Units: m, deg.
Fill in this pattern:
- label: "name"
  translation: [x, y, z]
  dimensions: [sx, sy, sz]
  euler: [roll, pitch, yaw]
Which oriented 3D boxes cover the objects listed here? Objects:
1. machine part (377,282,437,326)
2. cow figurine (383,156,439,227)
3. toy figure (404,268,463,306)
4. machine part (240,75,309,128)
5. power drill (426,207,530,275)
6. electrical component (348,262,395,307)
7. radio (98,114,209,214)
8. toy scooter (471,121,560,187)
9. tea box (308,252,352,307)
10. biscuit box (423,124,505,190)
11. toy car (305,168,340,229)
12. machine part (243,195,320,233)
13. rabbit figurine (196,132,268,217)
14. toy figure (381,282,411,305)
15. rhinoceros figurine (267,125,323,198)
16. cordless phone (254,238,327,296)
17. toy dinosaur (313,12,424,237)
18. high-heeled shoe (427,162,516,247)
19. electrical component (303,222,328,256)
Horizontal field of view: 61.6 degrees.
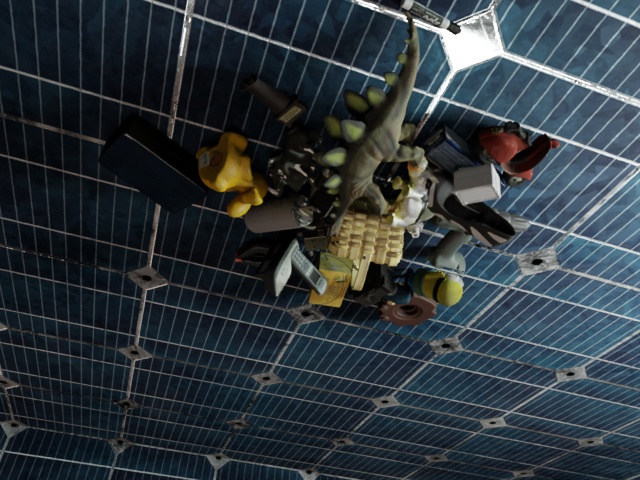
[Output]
- label: "machine part"
  translation: [0.260, 0.195, 1.599]
  dimensions: [0.179, 0.056, 0.179]
  euler: [1, 140, 1]
- label: "cow figurine"
  translation: [0.207, -0.105, 1.159]
  dimensions: [0.098, 0.068, 0.167]
  euler: [5, 129, -26]
- label: "toy figure"
  translation: [0.304, 0.123, 1.436]
  dimensions: [0.082, 0.089, 0.180]
  euler: [5, 180, -36]
- label: "machine part"
  translation: [-0.094, -0.282, 1.080]
  dimensions: [0.138, 0.039, 0.084]
  euler: [28, 143, -28]
- label: "power drill"
  translation: [0.373, -0.003, 1.339]
  dimensions: [0.232, 0.086, 0.207]
  euler: [13, 143, -8]
- label: "electrical component"
  translation: [0.137, 0.115, 1.469]
  dimensions: [0.134, 0.115, 0.058]
  euler: [-31, 127, 31]
- label: "radio"
  translation: [-0.370, -0.163, 1.214]
  dimensions: [0.131, 0.073, 0.229]
  euler: [-27, 129, 33]
- label: "toy scooter"
  translation: [0.413, -0.190, 1.119]
  dimensions: [0.183, 0.075, 0.135]
  euler: [31, 133, -32]
- label: "tea box"
  translation: [0.028, 0.113, 1.510]
  dimensions: [0.098, 0.068, 0.169]
  euler: [8, 141, -6]
- label: "biscuit box"
  translation: [0.314, -0.166, 1.165]
  dimensions: [0.202, 0.059, 0.063]
  euler: [31, 132, -27]
- label: "toy car"
  translation: [0.003, -0.097, 1.275]
  dimensions: [0.073, 0.056, 0.201]
  euler: [24, 135, -12]
- label: "machine part"
  translation: [-0.099, -0.060, 1.270]
  dimensions: [0.243, 0.079, 0.079]
  euler: [-5, 144, 44]
- label: "rabbit figurine"
  translation: [-0.173, -0.135, 1.192]
  dimensions: [0.122, 0.162, 0.173]
  euler: [-31, 148, 18]
- label: "toy figure"
  translation: [0.179, 0.145, 1.519]
  dimensions: [0.155, 0.064, 0.057]
  euler: [7, 121, 24]
- label: "rhinoceros figurine"
  translation: [-0.061, -0.165, 1.186]
  dimensions: [0.112, 0.073, 0.190]
  euler: [14, 139, -14]
- label: "cordless phone"
  translation: [-0.064, 0.100, 1.376]
  dimensions: [0.089, 0.146, 0.184]
  euler: [-22, 120, 42]
- label: "toy dinosaur"
  translation: [0.106, -0.201, 1.070]
  dimensions: [0.198, 0.105, 0.471]
  euler: [13, 119, -27]
- label: "high-heeled shoe"
  translation: [0.319, -0.081, 1.175]
  dimensions: [0.248, 0.086, 0.145]
  euler: [48, 161, -18]
- label: "electrical component"
  translation: [-0.004, -0.005, 1.389]
  dimensions: [0.078, 0.045, 0.102]
  euler: [-9, 139, 9]
